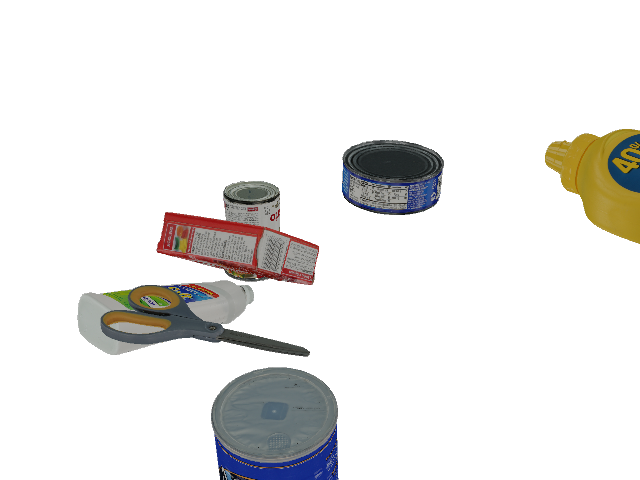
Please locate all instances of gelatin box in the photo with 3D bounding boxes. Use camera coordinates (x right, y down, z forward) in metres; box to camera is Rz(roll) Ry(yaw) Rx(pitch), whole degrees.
[{"bbox_3d":[-0.051,0.006,0.695,0.073,0.030,0.089,10,-4,24],"label":"gelatin box"}]

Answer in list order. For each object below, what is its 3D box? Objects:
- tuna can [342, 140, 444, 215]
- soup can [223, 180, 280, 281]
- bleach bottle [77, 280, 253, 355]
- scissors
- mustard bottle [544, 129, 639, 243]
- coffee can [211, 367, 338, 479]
[{"bbox_3d":[0.061,-0.054,0.906,0.086,0.034,0.086,2,27,-1],"label":"tuna can"},{"bbox_3d":[-0.081,-0.012,1.260,0.068,0.102,0.068,1,25,-1],"label":"soup can"},{"bbox_3d":[-0.202,0.094,1.477,0.250,0.068,0.103,-11,26,-43],"label":"bleach bottle"},{"bbox_3d":[-0.111,0.077,1.039,0.201,0.016,0.096,3,32,-2],"label":"scissors"},{"bbox_3d":[0.226,-0.028,0.671,0.096,0.058,0.192,-31,39,-34],"label":"mustard bottle"},{"bbox_3d":[-0.035,0.192,0.900,0.103,0.140,0.103,-1,36,1],"label":"coffee can"}]
